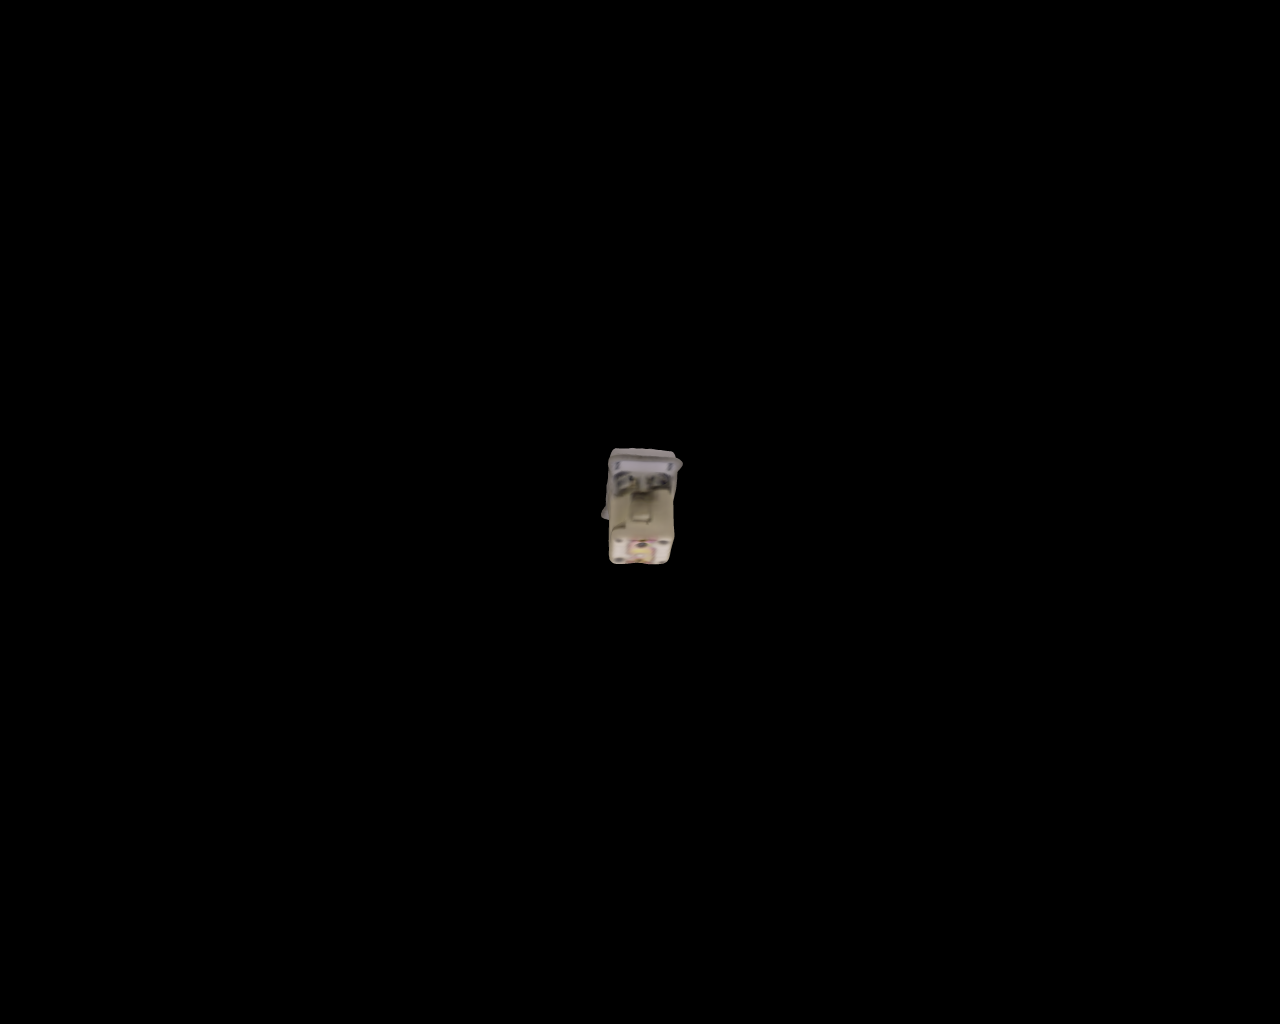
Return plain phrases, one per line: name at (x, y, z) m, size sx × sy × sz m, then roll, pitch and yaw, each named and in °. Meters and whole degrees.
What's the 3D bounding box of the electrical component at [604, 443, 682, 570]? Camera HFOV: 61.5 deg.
electrical component at (0.001, -0.003, 0.650) m, size 0.042 × 0.064 × 0.081 m, roll 2°, pitch -27°, yaw -3°
